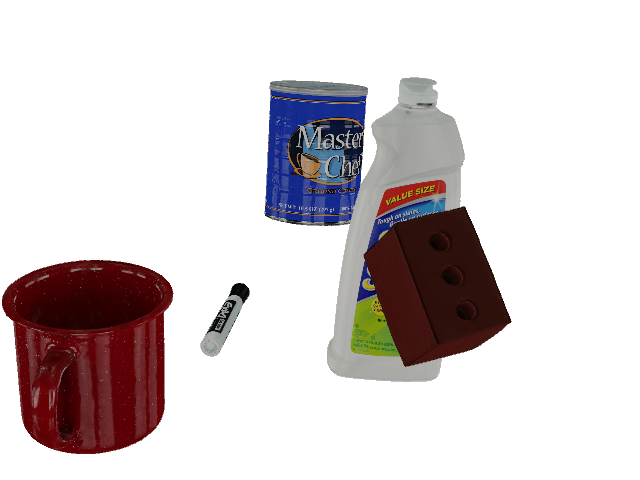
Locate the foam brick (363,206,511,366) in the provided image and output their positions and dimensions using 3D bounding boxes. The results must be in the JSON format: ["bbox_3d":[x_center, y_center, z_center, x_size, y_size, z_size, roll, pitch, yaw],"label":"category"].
[{"bbox_3d":[0.069,0.029,0.641,0.052,0.078,0.051,-13,-16,-26],"label":"foam brick"}]

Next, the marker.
[{"bbox_3d":[-0.089,0.073,1.018,0.020,0.020,0.121,0,24,11],"label":"marker"}]

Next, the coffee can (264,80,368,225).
[{"bbox_3d":[-0.005,-0.094,1.126,0.103,0.140,0.103,3,12,-1],"label":"coffee can"}]

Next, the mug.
[{"bbox_3d":[-0.131,0.071,0.594,0.093,0.081,0.117,5,23,5],"label":"mug"}]

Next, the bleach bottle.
[{"bbox_3d":[0.063,-0.009,0.885,0.102,0.251,0.068,4,19,1],"label":"bleach bottle"}]
